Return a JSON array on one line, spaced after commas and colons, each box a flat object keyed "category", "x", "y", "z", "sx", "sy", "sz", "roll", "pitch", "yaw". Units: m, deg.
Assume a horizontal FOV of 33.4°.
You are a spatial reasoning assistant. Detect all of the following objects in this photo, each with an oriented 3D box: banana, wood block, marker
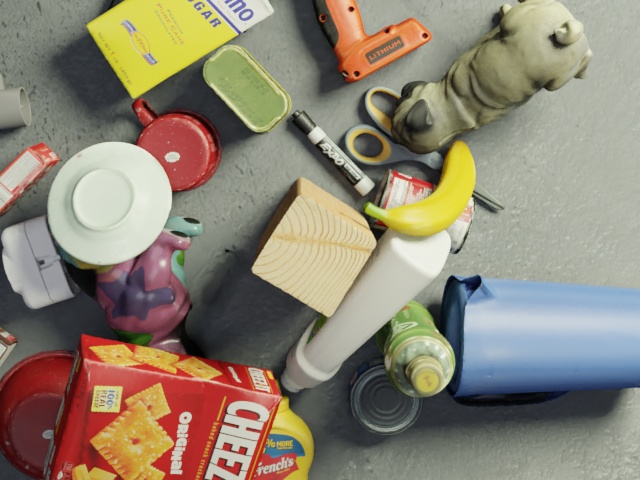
[{"category": "banana", "x": 0.122, "y": -0.048, "z": 1.108, "sx": 0.037, "sy": 0.197, "sz": 0.069, "roll": -37, "pitch": 89, "yaw": 42}, {"category": "wood block", "x": -0.007, "y": 0.001, "z": 1.108, "sx": 0.091, "sy": 0.206, "sz": 0.090, "roll": 32, "pitch": 96, "yaw": -5}, {"category": "marker", "x": 0.013, "y": -0.098, "z": 1.188, "sx": 0.020, "sy": 0.020, "sz": 0.121, "roll": -44, "pitch": 97, "yaw": 5}]

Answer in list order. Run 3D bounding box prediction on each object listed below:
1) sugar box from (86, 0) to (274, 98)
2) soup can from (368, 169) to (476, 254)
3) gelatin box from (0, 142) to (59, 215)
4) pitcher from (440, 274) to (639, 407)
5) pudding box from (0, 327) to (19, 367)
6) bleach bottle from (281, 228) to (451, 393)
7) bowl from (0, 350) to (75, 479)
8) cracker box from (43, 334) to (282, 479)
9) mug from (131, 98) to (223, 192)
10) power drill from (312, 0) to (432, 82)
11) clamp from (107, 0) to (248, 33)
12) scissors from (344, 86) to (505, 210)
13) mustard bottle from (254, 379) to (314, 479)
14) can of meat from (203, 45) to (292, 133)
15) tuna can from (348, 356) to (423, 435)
[{"category": "sugar box", "x": -0.146, "y": -0.234, "z": 1.125, "sx": 0.176, "sy": 0.048, "sz": 0.093, "roll": -31, "pitch": 104, "yaw": 8}, {"category": "soup can", "x": 0.112, "y": -0.030, "z": 1.174, "sx": 0.102, "sy": 0.068, "sz": 0.068, "roll": 18, "pitch": 97, "yaw": -4}, {"category": "gelatin box", "x": -0.329, "y": -0.064, "z": 1.161, "sx": 0.089, "sy": 0.073, "sz": 0.030, "roll": -44, "pitch": 98, "yaw": 4}, {"category": "pitcher", "x": 0.255, "y": 0.114, "z": 1.176, "sx": 0.242, "sy": 0.149, "sz": 0.145, "roll": 2, "pitch": 83, "yaw": -4}, {"category": "pudding box", "x": -0.412, "y": 0.134, "z": 1.206, "sx": 0.090, "sy": 0.039, "sz": 0.113, "roll": 37, "pitch": 98, "yaw": -5}, {"category": "bleach bottle", "x": 0.037, "y": 0.079, "z": 1.159, "sx": 0.068, "sy": 0.102, "sz": 0.251, "roll": 37, "pitch": 123, "yaw": -5}, {"category": "bowl", "x": -0.300, "y": 0.210, "z": 1.210, "sx": 0.162, "sy": 0.055, "sz": 0.162, "roll": 0, "pitch": 98, "yaw": 0}, {"category": "cracker box", "x": -0.167, "y": 0.203, "z": 1.123, "sx": 0.213, "sy": 0.072, "sz": 0.164, "roll": 14, "pitch": 106, "yaw": -18}, {"category": "mug", "x": -0.162, "y": -0.105, "z": 1.153, "sx": 0.093, "sy": 0.081, "sz": 0.117, "roll": -36, "pitch": 97, "yaw": 4}, {"category": "power drill", "x": 0.044, "y": -0.279, "z": 1.145, "sx": 0.184, "sy": 0.057, "sz": 0.187, "roll": -30, "pitch": 95, "yaw": 7}, {"category": "clamp", "x": -0.177, "y": -0.310, "z": 1.146, "sx": 0.164, "sy": 0.036, "sz": 0.210, "roll": -13, "pitch": 102, "yaw": 0}, {"category": "scissors", "x": 0.108, "y": -0.082, "z": 1.192, "sx": 0.096, "sy": 0.016, "sz": 0.201, "roll": -40, "pitch": 96, "yaw": 2}, {"category": "mustard bottle", "x": -0.055, "y": 0.253, "z": 1.218, "sx": 0.096, "sy": 0.058, "sz": 0.191, "roll": 0, "pitch": 98, "yaw": 3}, {"category": "can of meat", "x": -0.079, "y": -0.162, "z": 1.145, "sx": 0.057, "sy": 0.084, "sz": 0.102, "roll": -43, "pitch": 96, "yaw": 5}, {"category": "tuna can", "x": 0.075, "y": 0.179, "z": 1.221, "sx": 0.086, "sy": 0.034, "sz": 0.086, "roll": 0, "pitch": 98, "yaw": -1}]
